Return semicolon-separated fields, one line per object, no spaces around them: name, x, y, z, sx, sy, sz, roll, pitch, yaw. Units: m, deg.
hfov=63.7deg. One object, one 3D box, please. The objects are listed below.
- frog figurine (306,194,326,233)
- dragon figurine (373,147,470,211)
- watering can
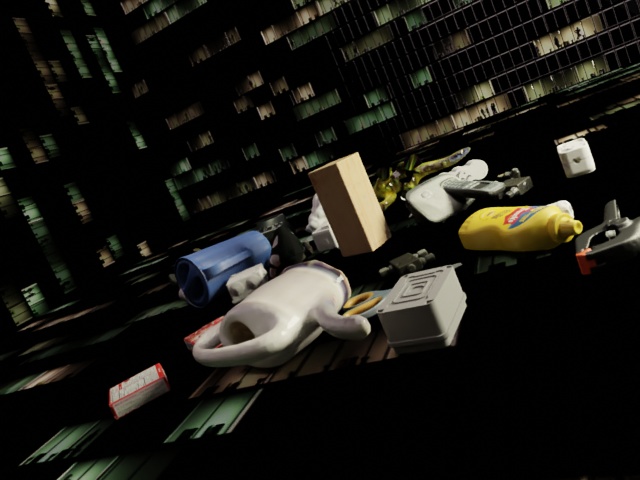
frog figurine;0.005;-0.078;1.553;0.161;0.124;0.134;-37;-18;-25
dragon figurine;0.250;-0.181;1.591;0.410;0.122;0.243;-22;2;0
watering can;-0.030;0.106;0.722;0.344;0.103;0.228;-17;11;38
